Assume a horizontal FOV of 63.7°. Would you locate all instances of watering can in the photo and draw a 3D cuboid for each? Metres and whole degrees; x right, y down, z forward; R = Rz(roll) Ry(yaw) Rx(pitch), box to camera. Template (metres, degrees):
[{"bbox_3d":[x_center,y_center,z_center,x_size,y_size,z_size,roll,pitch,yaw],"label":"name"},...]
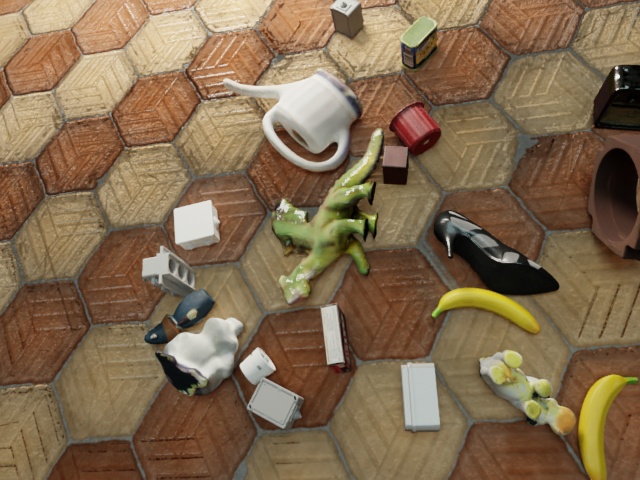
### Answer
[{"bbox_3d":[-0.049,-0.315,1.199,0.226,0.103,0.350,-42,78,-9],"label":"watering can"}]

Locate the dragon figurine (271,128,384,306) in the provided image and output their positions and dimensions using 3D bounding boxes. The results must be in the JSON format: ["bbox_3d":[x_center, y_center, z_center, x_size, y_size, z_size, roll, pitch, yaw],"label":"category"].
[{"bbox_3d":[0.003,-0.055,1.089,0.242,0.120,0.418,1,64,20],"label":"dragon figurine"}]

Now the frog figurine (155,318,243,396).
[{"bbox_3d":[-0.226,0.220,1.016,0.138,0.120,0.162,12,33,24],"label":"frog figurine"}]
